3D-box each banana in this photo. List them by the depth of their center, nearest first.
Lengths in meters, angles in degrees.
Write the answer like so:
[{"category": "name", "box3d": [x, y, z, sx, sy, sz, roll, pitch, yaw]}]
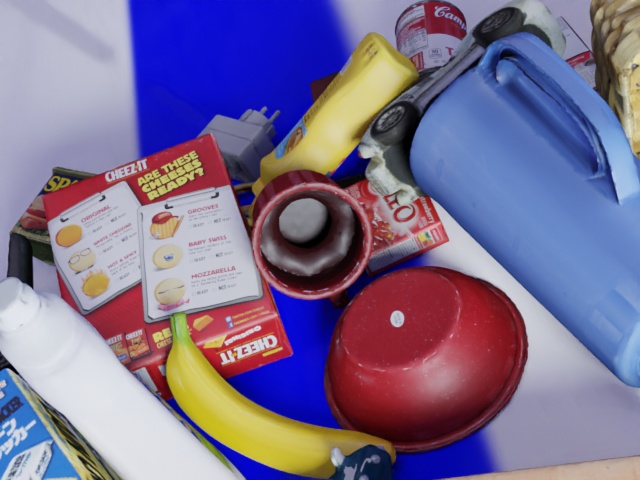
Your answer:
[{"category": "banana", "box3d": [-0.041, 0.130, 0.777, 0.198, 0.070, 0.037, 29, 31, 14]}]

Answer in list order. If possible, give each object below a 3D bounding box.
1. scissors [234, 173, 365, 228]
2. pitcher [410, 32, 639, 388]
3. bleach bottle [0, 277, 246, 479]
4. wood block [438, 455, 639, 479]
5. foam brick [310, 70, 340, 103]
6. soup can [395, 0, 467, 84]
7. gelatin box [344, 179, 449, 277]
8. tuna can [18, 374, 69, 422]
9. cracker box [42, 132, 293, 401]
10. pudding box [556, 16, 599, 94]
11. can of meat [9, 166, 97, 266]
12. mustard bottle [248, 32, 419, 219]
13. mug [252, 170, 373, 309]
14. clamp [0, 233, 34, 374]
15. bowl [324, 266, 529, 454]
[{"category": "scissors", "box3d": [-0.018, -0.025, 0.955, 0.202, 0.016, 0.096, -3, 51, 27]}, {"category": "pitcher", "box3d": [0.178, -0.022, 0.739, 0.145, 0.149, 0.243, -51, 48, 16]}, {"category": "bleach bottle", "box3d": [-0.139, 0.115, 0.722, 0.068, 0.250, 0.103, -44, 44, -13]}, {"category": "wood block", "box3d": [0.148, 0.187, 0.613, 0.206, 0.090, 0.090, -11, 47, 20]}, {"category": "foam brick", "box3d": [0.037, -0.128, 0.992, 0.078, 0.053, 0.051, -22, 43, 12]}, {"category": "soup can", "box3d": [0.104, -0.163, 0.974, 0.069, 0.068, 0.102, -15, 46, 17]}, {"category": "gelatin box", "box3d": [0.060, -0.021, 0.897, 0.073, 0.030, 0.089, -24, 44, 7]}, {"category": "tuna can", "box3d": [-0.220, 0.146, 0.848, 0.086, 0.033, 0.086, -4, 69, 9]}, {"category": "cracker box", "box3d": [-0.132, 0.027, 0.899, 0.164, 0.072, 0.214, -20, 51, -3]}, {"category": "pudding box", "box3d": [0.194, -0.135, 0.920, 0.090, 0.039, 0.113, -27, 41, 6]}, {"category": "can of meat", "box3d": [-0.244, -0.019, 1.048, 0.102, 0.057, 0.084, 12, 61, 37]}, {"category": "mustard bottle", "box3d": [0.003, -0.088, 0.917, 0.192, 0.058, 0.096, -48, 12, 15]}, {"category": "mug", "box3d": [-0.006, 0.001, 0.848, 0.093, 0.117, 0.081, -28, 17, 1]}, {"category": "clamp", "box3d": [-0.263, 0.097, 0.916, 0.210, 0.036, 0.164, 36, 74, 22]}, {"category": "bowl", "box3d": [0.068, 0.073, 0.788, 0.162, 0.055, 0.162, -16, 45, 16]}]
